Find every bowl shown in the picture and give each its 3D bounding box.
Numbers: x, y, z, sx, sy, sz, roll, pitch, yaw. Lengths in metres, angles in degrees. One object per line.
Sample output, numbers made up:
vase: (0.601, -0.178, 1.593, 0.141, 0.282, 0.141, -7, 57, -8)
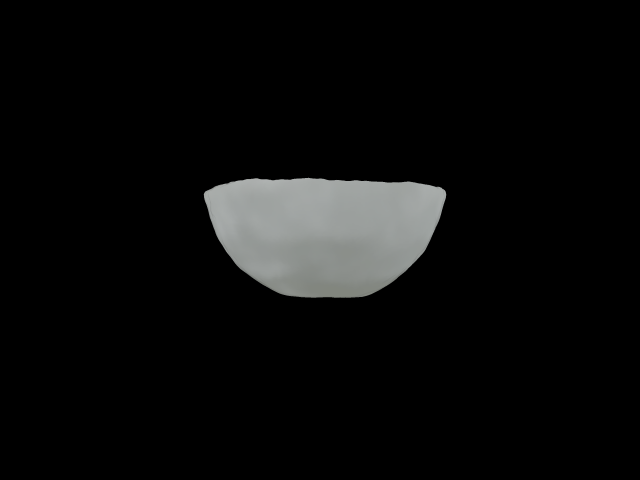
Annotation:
bowl: (0.004, 0.001, 0.400, 0.167, 0.075, 0.167, 0, 0, 0)
